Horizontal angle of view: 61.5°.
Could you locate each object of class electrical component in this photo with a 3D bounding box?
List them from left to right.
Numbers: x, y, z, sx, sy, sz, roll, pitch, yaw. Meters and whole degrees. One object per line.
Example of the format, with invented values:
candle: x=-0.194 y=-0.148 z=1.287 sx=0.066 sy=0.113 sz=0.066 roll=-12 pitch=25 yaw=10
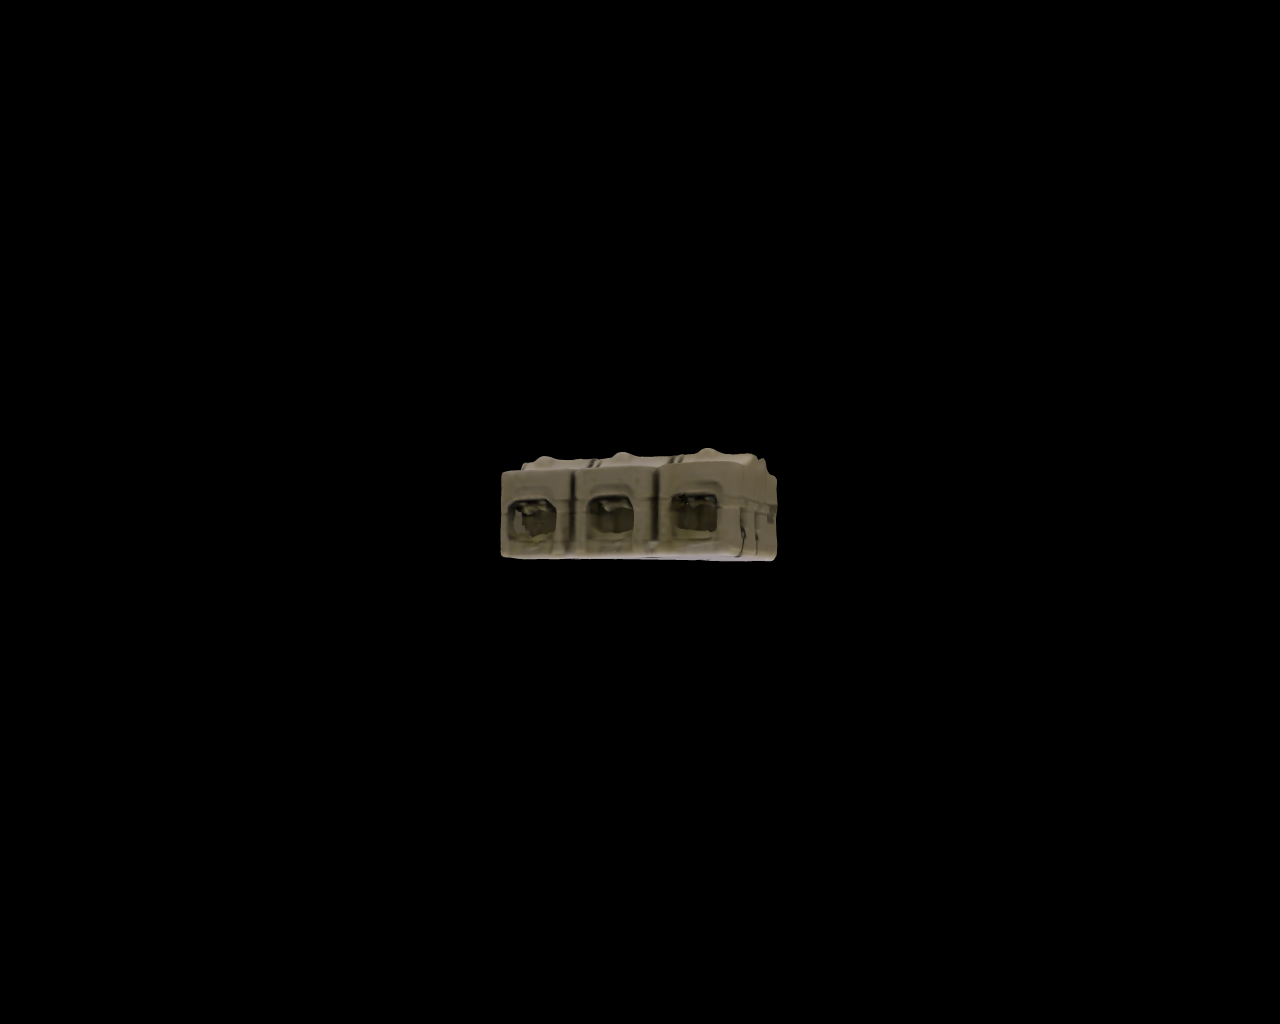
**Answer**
electrical component: x=0.001 y=-0.003 z=0.650 sx=0.150 sy=0.061 sz=0.089 roll=-1 pitch=-3 yaw=23
